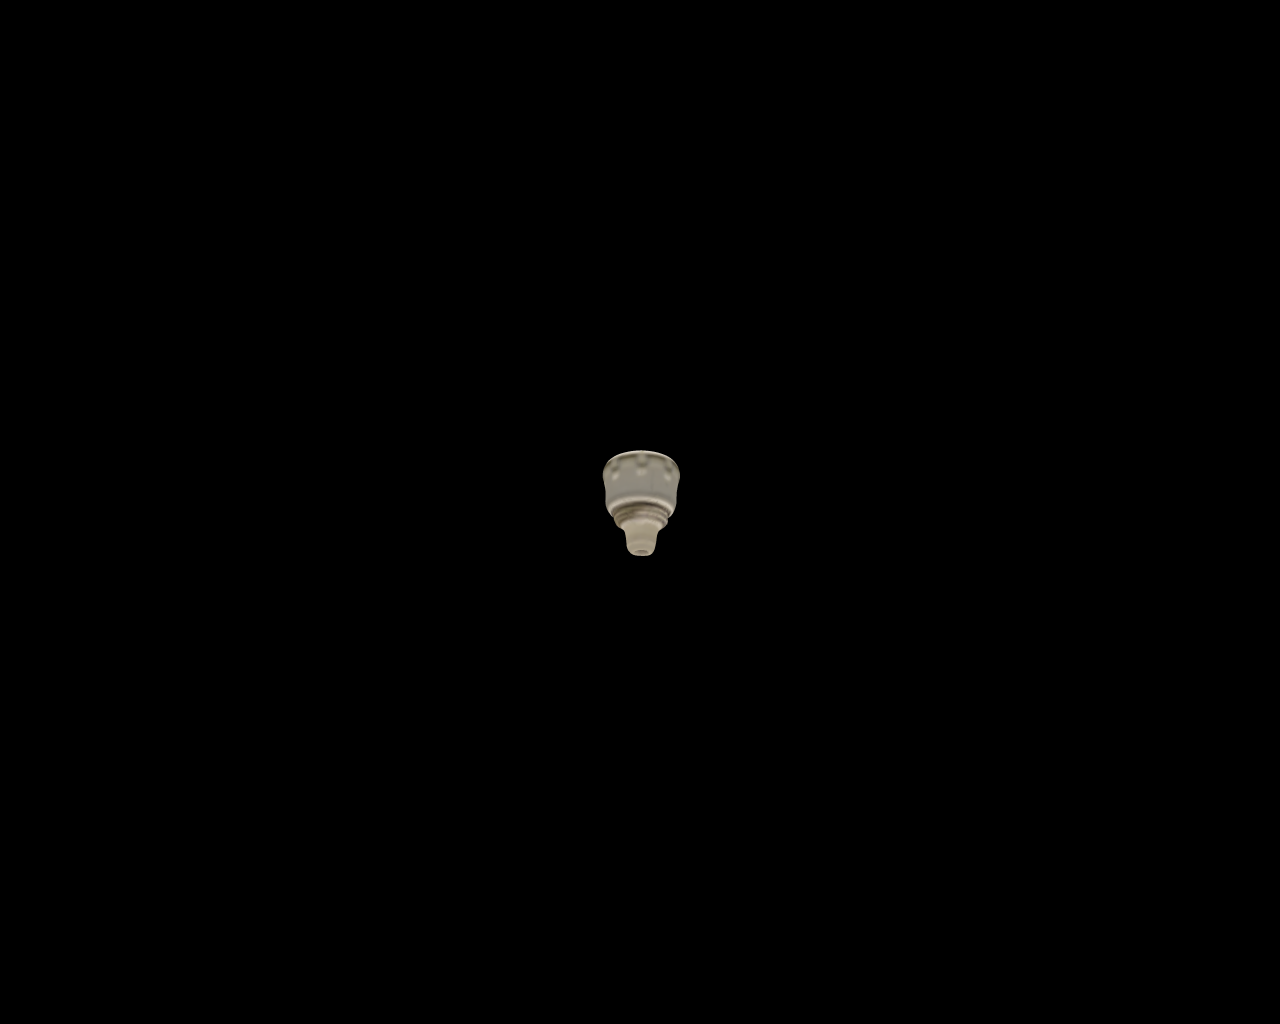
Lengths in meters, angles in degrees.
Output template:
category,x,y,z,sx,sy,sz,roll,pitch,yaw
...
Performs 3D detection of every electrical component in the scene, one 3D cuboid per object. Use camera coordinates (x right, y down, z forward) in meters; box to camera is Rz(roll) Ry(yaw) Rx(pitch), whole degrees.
category,x,y,z,sx,sy,sz,roll,pitch,yaw
electrical component,0.001,-0.003,0.650,0.048,0.062,0.048,0,-24,0
